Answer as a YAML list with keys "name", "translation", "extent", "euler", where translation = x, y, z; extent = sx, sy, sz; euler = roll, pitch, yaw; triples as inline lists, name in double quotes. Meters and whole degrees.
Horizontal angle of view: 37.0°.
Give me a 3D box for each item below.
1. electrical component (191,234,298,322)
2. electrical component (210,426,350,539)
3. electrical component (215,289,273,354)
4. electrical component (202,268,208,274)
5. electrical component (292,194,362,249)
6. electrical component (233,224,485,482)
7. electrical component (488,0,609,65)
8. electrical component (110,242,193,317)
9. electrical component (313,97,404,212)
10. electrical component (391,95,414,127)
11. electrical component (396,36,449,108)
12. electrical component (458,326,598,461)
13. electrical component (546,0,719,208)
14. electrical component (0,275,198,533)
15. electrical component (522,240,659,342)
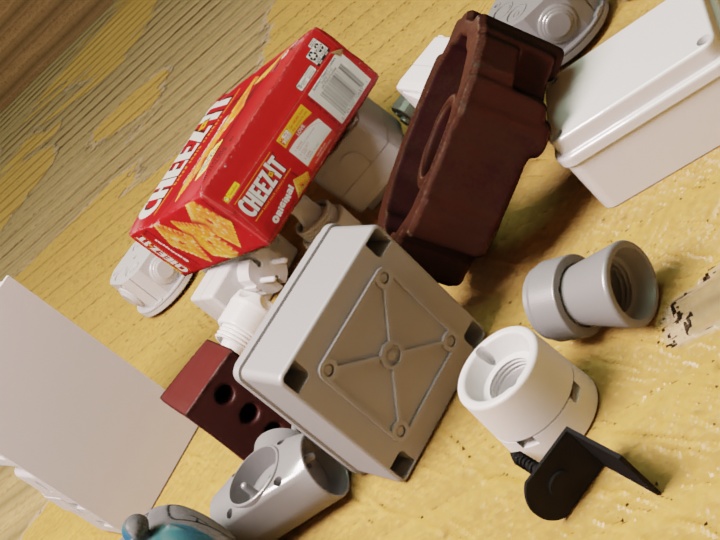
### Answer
- name: "electrical component"
  translation: [-0.085, 0.002, 0.881]
  extent: [0.076, 0.047, 0.083]
  euler: [-8, 47, 54]
- name: "electrical component"
  translation: [-0.049, 0.124, 0.659]
  extent: [0.077, 0.044, 0.079]
  euler: [-37, 27, 23]
- name: "electrical component"
  translation: [-0.091, 0.050, 0.831]
  extent: [0.043, 0.043, 0.062]
  euler: [-2, 52, 57]
- name: "electrical component"
  translation: [-0.118, -0.031, 0.984]
  extent: [0.081, 0.043, 0.043]
  euler: [-49, 26, -2]
- name: "electrical component"
  translation: [-0.028, -0.034, 0.826]
  extent: [0.043, 0.062, 0.043]
  euler: [-37, 28, 23]
- name: "electrical component"
  translation: [0.002, 0.047, 0.614]
  extent: [0.056, 0.109, 0.108]
  euler: [1, 54, 54]
- name: "electrical component"
  translation: [0.137, -0.186, 0.791]
  extent: [0.080, 0.051, 0.080]
  euler: [-37, 28, 23]
- name: "electrical component"
  translation: [-0.204, 0.002, 1.063]
  extent: [0.080, 0.051, 0.080]
  euler: [-37, 28, 23]
- name: "electrical component"
  translation: [0.000, -0.098, 0.869]
  extent: [0.061, 0.061, 0.096]
  euler: [-48, 20, 20]
- name: "electrical component"
  translation: [0.056, -0.145, 0.875]
  extent: [0.065, 0.044, 0.044]
  euler: [-55, 26, -2]
- name: "electrical component"
  translation: [0.078, -0.129, 0.791]
  extent: [0.061, 0.062, 0.096]
  euler: [-51, 26, -5]
- name: "electrical component"
  translation: [0.082, 0.061, 0.537]
  extent: [0.055, 0.047, 0.055]
  euler: [-37, 28, 23]
- name: "electrical component"
  translation: [0.167, -0.100, 0.617]
  extent: [0.113, 0.057, 0.078]
  euler: [-33, 30, 30]
- name: "electrical component"
  translation: [-0.225, 0.104, 0.798]
  extent: [0.060, 0.186, 0.105]
  euler: [-11, 44, 52]
- name: "electrical component"
  translation: [0.118, 0.012, 0.553]
  extent: [0.055, 0.045, 0.045]
  euler: [-17, 40, 48]
